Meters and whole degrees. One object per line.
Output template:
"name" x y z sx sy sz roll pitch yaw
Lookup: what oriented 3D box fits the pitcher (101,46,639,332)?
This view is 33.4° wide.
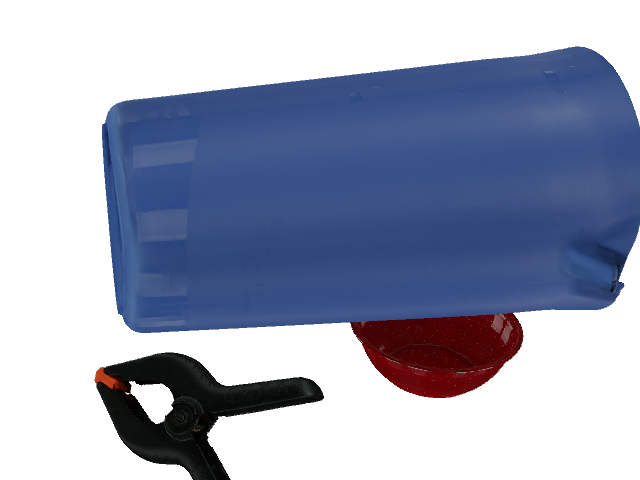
"pitcher" 0.018 -0.026 0.525 0.242 0.145 0.149 -5 -8 -12

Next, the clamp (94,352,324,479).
"clamp" -0.090 0.138 0.754 0.172 0.120 0.039 11 -17 26

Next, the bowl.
"bowl" 0.107 0.100 1.005 0.162 0.055 0.162 3 27 -2
